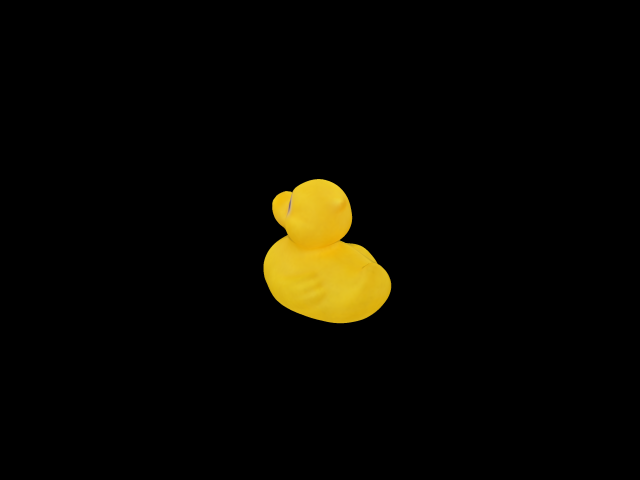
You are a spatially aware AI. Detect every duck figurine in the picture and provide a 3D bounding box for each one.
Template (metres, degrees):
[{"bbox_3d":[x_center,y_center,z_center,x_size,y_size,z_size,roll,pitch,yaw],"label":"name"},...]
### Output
[{"bbox_3d":[0.004,0.001,0.400,0.104,0.086,0.078,27,42,36],"label":"duck figurine"}]
